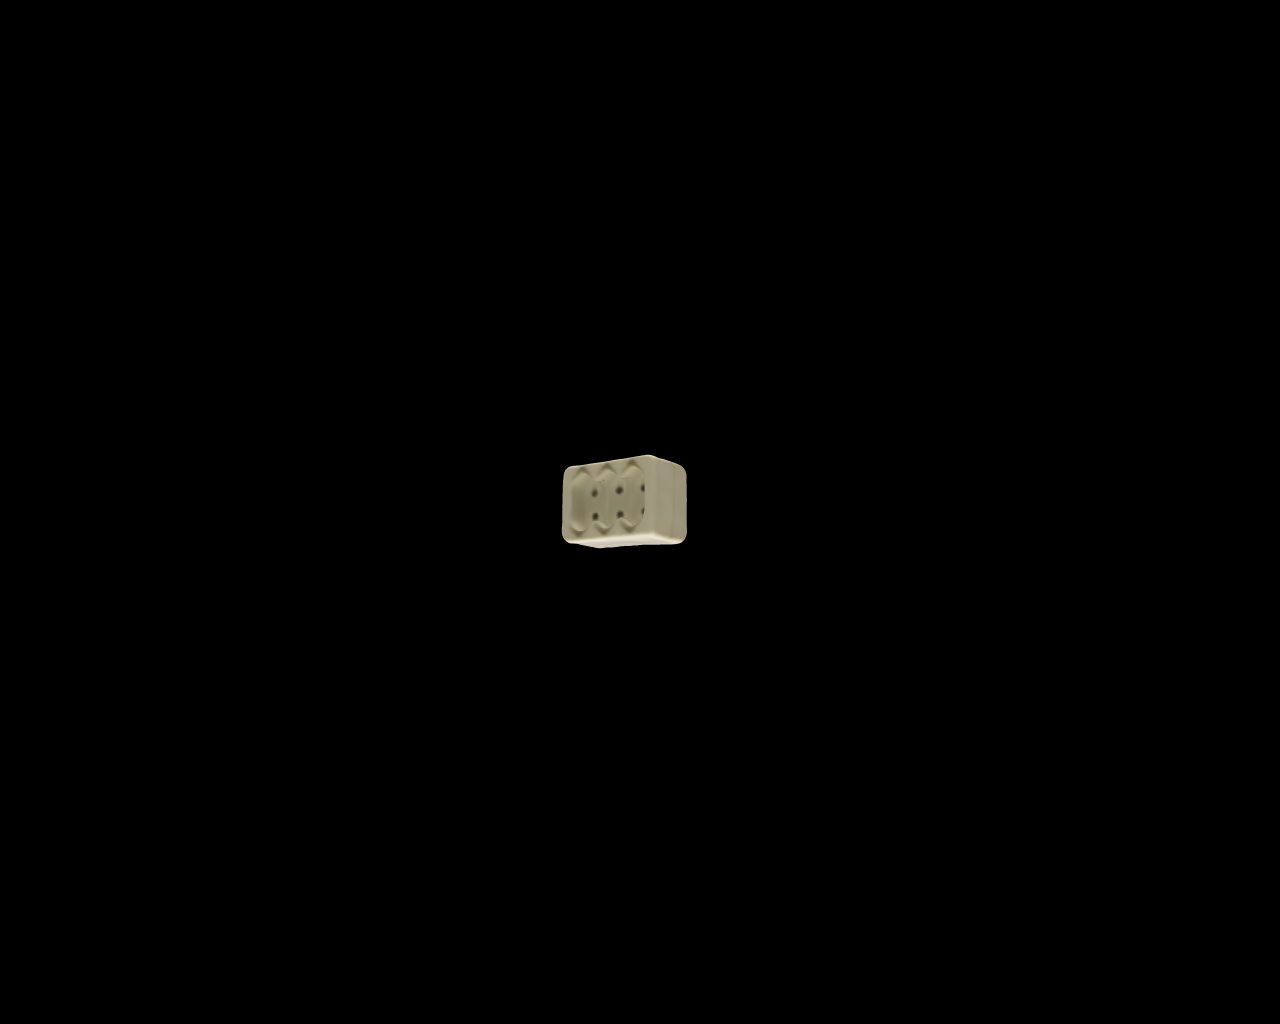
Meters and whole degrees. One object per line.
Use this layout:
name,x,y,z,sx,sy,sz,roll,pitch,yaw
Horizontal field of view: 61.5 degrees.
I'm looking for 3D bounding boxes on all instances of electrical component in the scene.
electrical component,0.001,-0.003,0.650,0.065,0.047,0.077,-5,-10,32
